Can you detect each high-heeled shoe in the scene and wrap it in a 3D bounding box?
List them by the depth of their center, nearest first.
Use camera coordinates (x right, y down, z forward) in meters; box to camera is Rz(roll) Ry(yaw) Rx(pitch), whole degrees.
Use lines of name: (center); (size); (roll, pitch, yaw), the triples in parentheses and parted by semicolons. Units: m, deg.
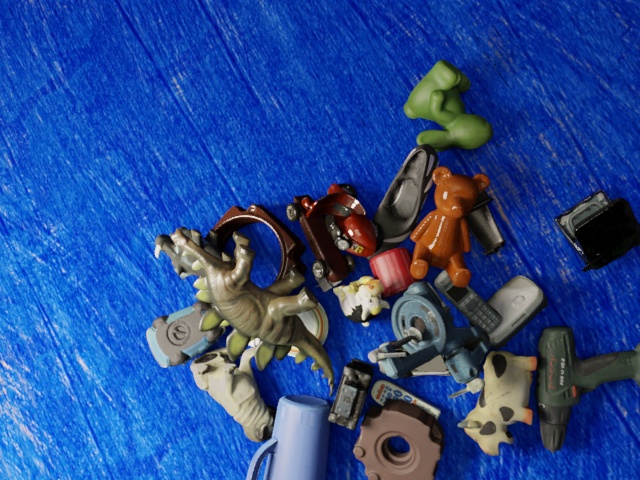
high-heeled shoe: (0.154, -0.068, 1.047); (0.086, 0.145, 0.248); (29, 91, 13)

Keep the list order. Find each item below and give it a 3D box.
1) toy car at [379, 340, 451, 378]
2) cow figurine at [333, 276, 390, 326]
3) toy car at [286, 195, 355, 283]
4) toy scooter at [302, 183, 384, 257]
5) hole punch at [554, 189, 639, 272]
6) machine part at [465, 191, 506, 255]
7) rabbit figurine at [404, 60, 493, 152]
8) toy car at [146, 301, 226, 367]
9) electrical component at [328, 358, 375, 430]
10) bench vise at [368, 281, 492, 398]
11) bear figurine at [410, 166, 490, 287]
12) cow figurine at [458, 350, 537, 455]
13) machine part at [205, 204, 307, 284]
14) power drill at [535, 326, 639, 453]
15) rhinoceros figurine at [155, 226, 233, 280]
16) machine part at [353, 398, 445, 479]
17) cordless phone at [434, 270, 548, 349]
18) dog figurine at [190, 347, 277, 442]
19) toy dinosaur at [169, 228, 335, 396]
toy car: (0.216, 0.232, 1.064); (0.202, 0.056, 0.073); (-4, 80, 10)
cow figurine: (0.085, 0.123, 1.043); (0.068, 0.167, 0.098); (-18, 88, -14)
toy car: (-0.002, -0.003, 1.097); (0.202, 0.089, 0.053); (63, 143, 20)
toy scooter: (0.038, -0.042, 1.059); (0.075, 0.135, 0.184); (-55, 50, 39)
hole punch: (0.522, -0.021, 1.007); (0.142, 0.092, 0.115); (-35, 110, 6)
machine part: (0.321, -0.038, 1.066); (0.084, 0.039, 0.139); (-24, 81, 4)
rabbit figurine: (0.253, -0.239, 1.049); (0.159, 0.121, 0.170); (-42, 77, 13)
toy car: (-0.277, 0.196, 1.144); (0.162, 0.103, 0.109); (-30, 79, -5)
electrical component: (0.063, 0.300, 1.051); (0.058, 0.134, 0.115); (16, 88, 12)
bench vise: (0.185, 0.187, 0.941); (0.129, 0.240, 0.223); (-33, 76, 49)
bear figurine: (0.247, -0.029, 1.010); (0.120, 0.132, 0.195); (14, 122, -2)
cow figurine: (0.336, 0.306, 1.016); (0.127, 0.085, 0.195); (7, 82, 22)
machine part: (-0.146, 0.040, 1.127); (0.201, 0.087, 0.201); (43, 96, 15)
power drill: (0.506, 0.272, 0.993); (0.207, 0.086, 0.232); (-7, 83, 19)
rhinoceros figurine: (-0.244, 0.034, 1.079); (0.190, 0.073, 0.112); (28, 104, 14)
machine part: (0.154, 0.401, 1.047); (0.180, 0.056, 0.179); (3, 99, 19)
cordless phone: (0.326, 0.103, 1.040); (0.146, 0.088, 0.184); (-46, 66, 6)
dog figurine: (-0.184, 0.331, 1.129); (0.172, 0.121, 0.190); (-2, 106, 45)
toy dinosaur: (-0.104, 0.141, 1.027); (0.471, 0.105, 0.198); (40, 102, -19)
